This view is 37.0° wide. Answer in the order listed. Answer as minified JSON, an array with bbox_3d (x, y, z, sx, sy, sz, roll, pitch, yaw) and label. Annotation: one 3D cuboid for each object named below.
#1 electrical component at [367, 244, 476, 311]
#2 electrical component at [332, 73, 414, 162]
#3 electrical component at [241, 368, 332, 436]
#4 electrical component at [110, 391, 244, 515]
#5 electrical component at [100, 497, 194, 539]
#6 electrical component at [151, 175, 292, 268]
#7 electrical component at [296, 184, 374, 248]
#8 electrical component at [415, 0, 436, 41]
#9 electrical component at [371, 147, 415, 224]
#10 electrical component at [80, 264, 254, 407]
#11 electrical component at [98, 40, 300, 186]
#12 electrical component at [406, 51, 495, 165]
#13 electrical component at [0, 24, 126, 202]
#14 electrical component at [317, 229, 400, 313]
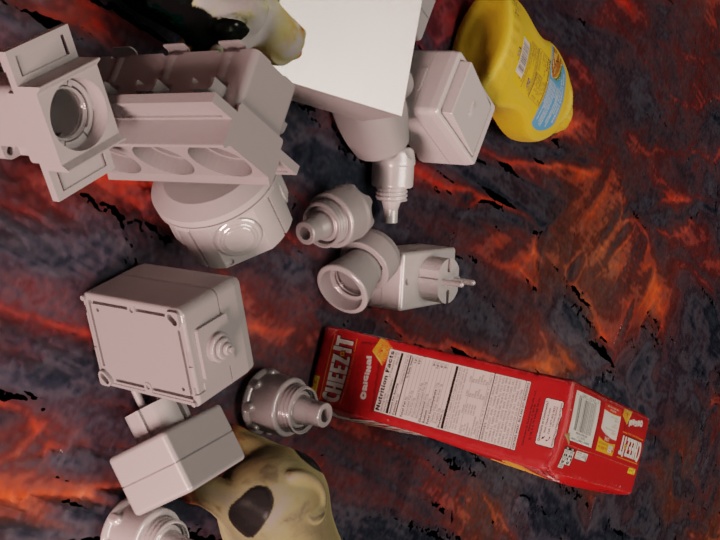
[{"bbox_3d":[0.057,0.007,0.884,0.083,0.076,0.047,-7,102,-55],"label":"electrical component"},{"bbox_3d":[0.016,-0.137,0.823,0.079,0.043,0.077,-51,135,-37],"label":"electrical component"},{"bbox_3d":[-0.049,0.097,0.759,0.048,0.062,0.048,-16,109,-53],"label":"electrical component"},{"bbox_3d":[-0.121,0.100,0.666,0.076,0.047,0.066,63,25,3],"label":"electrical component"},{"bbox_3d":[-0.125,0.168,0.664,0.048,0.062,0.048,-15,109,-53],"label":"electrical component"},{"bbox_3d":[-0.084,-0.045,0.667,0.080,0.080,0.051,-59,145,-30],"label":"electrical component"},{"bbox_3d":[-0.021,-0.036,0.790,0.062,0.043,0.043,-30,120,-48],"label":"electrical component"},{"bbox_3d":[0.025,-0.224,0.815,0.066,0.047,0.076,39,66,-51],"label":"electrical component"},{"bbox_3d":[0.026,-0.068,0.860,0.035,0.035,0.061,-13,109,-54],"label":"electrical component"},{"bbox_3d":[-0.106,0.036,0.635,0.061,0.096,0.061,-34,123,-48],"label":"electrical component"},{"bbox_3d":[-0.100,-0.086,0.596,0.079,0.121,0.063,39,62,-52],"label":"electrical component"},{"bbox_3d":[0.072,-0.130,0.891,0.096,0.061,0.061,45,60,-49],"label":"electrical component"},{"bbox_3d":[-0.163,-0.081,0.556,0.042,0.064,0.081,-40,128,-43],"label":"electrical component"},{"bbox_3d":[0.000,0.000,0.827,0.055,0.045,0.045,-47,133,-40],"label":"electrical component"}]
